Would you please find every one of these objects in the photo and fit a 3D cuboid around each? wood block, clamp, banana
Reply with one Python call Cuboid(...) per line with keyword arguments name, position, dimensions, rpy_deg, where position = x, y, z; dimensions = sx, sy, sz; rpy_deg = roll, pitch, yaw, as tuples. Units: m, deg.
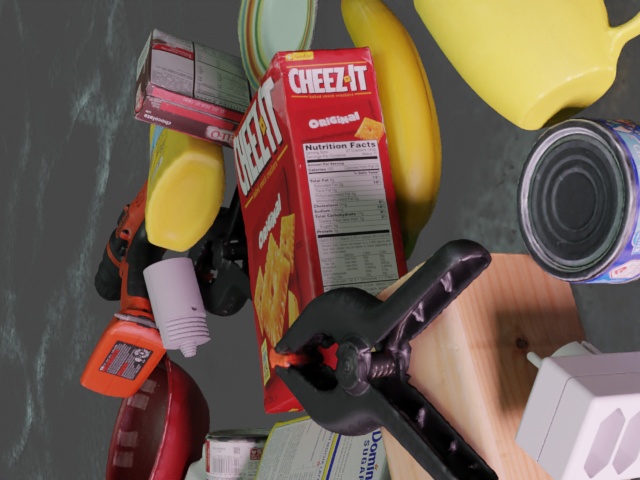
Cuboid(name="wood block", position=(0.097, 0.118, 0.561), dimensions=(0.090, 0.090, 0.206), rpy_deg=(-41, 55, 50))
Cuboid(name="clamp", position=(-0.069, 0.000, 0.894), dimensions=(0.210, 0.036, 0.164), rpy_deg=(-18, 74, 61))
Cuboid(name="banana", position=(0.046, -0.090, 0.703), dimensions=(0.070, 0.037, 0.198), rpy_deg=(-31, 63, 53))
Cuboid(name="clamp", position=(0.032, 0.073, 0.546), dimensions=(0.172, 0.039, 0.120), rpy_deg=(-21, 67, 56))

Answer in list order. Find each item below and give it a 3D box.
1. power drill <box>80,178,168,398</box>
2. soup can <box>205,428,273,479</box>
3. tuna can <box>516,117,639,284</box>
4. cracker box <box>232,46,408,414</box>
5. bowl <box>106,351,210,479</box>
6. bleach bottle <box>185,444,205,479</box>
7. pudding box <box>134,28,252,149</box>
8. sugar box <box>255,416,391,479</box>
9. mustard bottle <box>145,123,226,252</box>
Cuboid(name="power drill", position=(-0.183, 0.052, 1.017), dimensions=(0.185, 0.057, 0.187), rpy_deg=(126, 153, -42))
Cuboid(name="soup can", position=(-0.057, 0.203, 0.839), dimensions=(0.069, 0.068, 0.102), rpy_deg=(-9, 81, 59))
Cuboid(name="tuna can", position=(0.140, -0.020, 0.547), dimensions=(0.086, 0.033, 0.086), rpy_deg=(-2, 87, 59))
Cuboid(name="cracker box", position=(-0.005, 0.001, 0.719), dimensions=(0.164, 0.072, 0.214), rpy_deg=(136, 127, -69))
Cuboid(name="bowl", position=(-0.144, 0.183, 0.975), dimensions=(0.162, 0.055, 0.162), rpy_deg=(-46, 35, 46))
Cuboid(name="bleach bottle", position=(-0.091, 0.291, 0.901), dimensions=(0.103, 0.068, 0.251), rpy_deg=(13, 98, 60))
Cuboid(name="pudding box", position=(-0.103, -0.125, 0.876), dimensions=(0.113, 0.090, 0.039), rpy_deg=(-99, 31, -54))
Cuboid(name="sugar box", position=(0.012, 0.161, 0.718), dimensions=(0.177, 0.048, 0.093), rpy_deg=(-24, 42, 55))
Cuboid(name="mustard bottle", position=(-0.119, -0.078, 0.932), dimensions=(0.191, 0.058, 0.096), rpy_deg=(-103, 33, -57))
